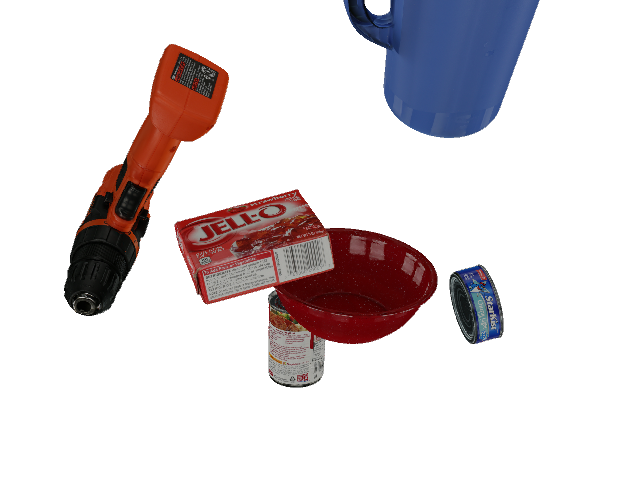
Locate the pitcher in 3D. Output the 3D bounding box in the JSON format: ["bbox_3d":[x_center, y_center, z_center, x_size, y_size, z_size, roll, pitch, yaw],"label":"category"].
[{"bbox_3d":[0.107,-0.200,0.875,0.149,0.144,0.243,29,-34,16],"label":"pitcher"}]

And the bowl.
[{"bbox_3d":[0.026,0.049,0.997,0.162,0.055,0.162,4,29,-2],"label":"bowl"}]

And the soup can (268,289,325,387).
[{"bbox_3d":[-0.028,0.113,1.256,0.068,0.102,0.068,1,25,-1],"label":"soup can"}]

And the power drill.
[{"bbox_3d":[-0.143,-0.050,0.850,0.057,0.188,0.184,26,32,-16],"label":"power drill"}]

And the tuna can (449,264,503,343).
[{"bbox_3d":[0.174,0.072,1.202,0.033,0.086,0.086,-14,2,-7],"label":"tuna can"}]

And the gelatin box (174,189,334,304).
[{"bbox_3d":[-0.044,0.002,0.691,0.089,0.030,0.073,-15,28,-11],"label":"gelatin box"}]
